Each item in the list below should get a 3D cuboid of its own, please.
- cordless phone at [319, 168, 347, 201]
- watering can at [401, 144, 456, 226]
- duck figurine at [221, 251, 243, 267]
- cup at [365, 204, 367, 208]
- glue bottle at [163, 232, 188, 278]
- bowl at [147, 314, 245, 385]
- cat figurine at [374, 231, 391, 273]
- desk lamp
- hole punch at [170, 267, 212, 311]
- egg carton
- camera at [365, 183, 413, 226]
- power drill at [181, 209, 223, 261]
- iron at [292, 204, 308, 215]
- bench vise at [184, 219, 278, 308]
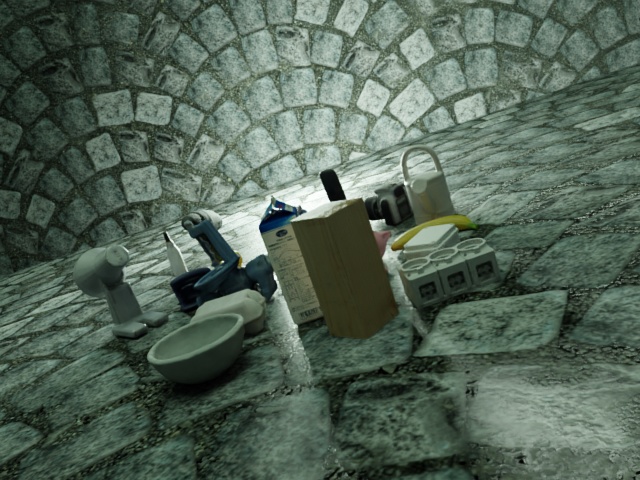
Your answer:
[{"bbox_3d":[0.015,-0.107,1.634,0.147,0.185,0.094,-13,15,23],"label":"cordless phone"},{"bbox_3d":[0.259,-0.137,1.396,0.101,0.194,0.172,-19,13,0],"label":"watering can"},{"bbox_3d":[-0.207,0.068,1.453,0.104,0.086,0.078,-13,14,23],"label":"duck figurine"},{"bbox_3d":[0.086,-0.036,1.445,0.091,0.095,0.117,-19,13,1],"label":"cup"},{"bbox_3d":[-0.389,0.058,1.555,0.037,0.173,0.078,-21,14,-10],"label":"glue bottle"},{"bbox_3d":[-0.196,0.192,0.958,0.167,0.075,0.167,-18,13,5],"label":"bowl"},{"bbox_3d":[0.084,0.026,1.146,0.127,0.118,0.067,-11,16,32],"label":"cat figurine"},{"bbox_3d":[-0.480,0.113,1.367,0.202,0.214,0.118,-5,19,46],"label":"desk lamp"},{"bbox_3d":[-0.310,0.112,1.405,0.109,0.091,0.101,-22,14,-13],"label":"hole punch"},{"bbox_3d":[-0.176,0.151,1.108,0.150,0.069,0.107,-18,13,4],"label":"egg carton"},{"bbox_3d":[0.187,-0.106,1.578,0.136,0.101,0.143,-5,19,45],"label":"camera"},{"bbox_3d":[-0.292,0.013,1.525,0.075,0.208,0.229,-18,13,5],"label":"power drill"},{"bbox_3d":[-0.060,-0.037,1.551,0.119,0.141,0.257,-22,14,-13],"label":"iron"},{"bbox_3d":[-0.195,0.042,1.248,0.207,0.220,0.121,-20,13,-5],"label":"bench vise"}]
